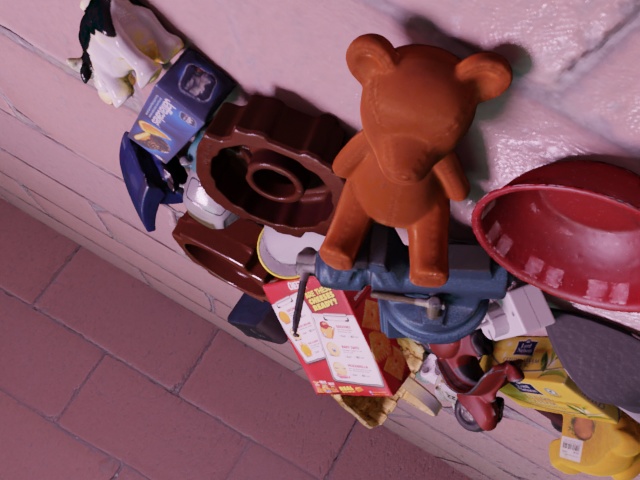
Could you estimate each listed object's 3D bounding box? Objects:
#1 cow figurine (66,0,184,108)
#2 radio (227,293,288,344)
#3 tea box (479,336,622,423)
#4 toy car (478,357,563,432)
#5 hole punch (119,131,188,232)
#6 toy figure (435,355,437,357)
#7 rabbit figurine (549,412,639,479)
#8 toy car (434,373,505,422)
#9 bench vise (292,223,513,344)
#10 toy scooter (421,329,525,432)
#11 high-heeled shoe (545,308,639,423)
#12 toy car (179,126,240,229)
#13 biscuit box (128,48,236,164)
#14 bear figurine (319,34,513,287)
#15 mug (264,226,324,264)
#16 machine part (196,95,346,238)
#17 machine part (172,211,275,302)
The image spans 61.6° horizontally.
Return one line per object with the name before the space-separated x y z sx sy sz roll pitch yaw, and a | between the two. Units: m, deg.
cow figurine | -0.216 -0.194 0.555 0.098 0.068 0.167 47 153 -25
radio | -0.107 0.142 1.137 0.073 0.131 0.230 40 159 -17
tea box | 0.303 0.180 0.713 0.098 0.068 0.169 34 162 -11
toy car | 0.339 0.243 0.840 0.202 0.053 0.089 32 167 10
hole punch | -0.241 -0.087 0.763 0.142 0.092 0.115 62 177 27
toy figure | 0.211 0.176 0.858 0.058 0.064 0.154 -14 154 9
rabbit figurine | 0.427 0.268 0.728 0.173 0.122 0.162 22 155 -20
toy car | 0.242 0.255 0.862 0.074 0.056 0.201 8 156 35
bench vise | 0.088 0.062 0.599 0.224 0.129 0.240 -7 148 4
toy scooter | 0.203 0.152 0.706 0.075 0.184 0.135 -9 155 -24
high-heeled shoe | 0.357 0.155 0.616 0.249 0.086 0.145 46 -164 13
toy car | -0.131 -0.067 0.694 0.109 0.103 0.161 32 159 0
biscuit box | -0.164 -0.145 0.611 0.062 0.059 0.203 38 160 -19
bear figurine | 0.065 -0.051 0.409 0.120 0.132 0.195 12 164 4
mug | -0.001 -0.002 0.699 0.107 0.081 0.109 -2 140 42
machine part | -0.043 -0.071 0.559 0.179 0.056 0.179 14 151 8
machine part | -0.151 0.022 0.975 0.202 0.087 0.200 24 160 15
